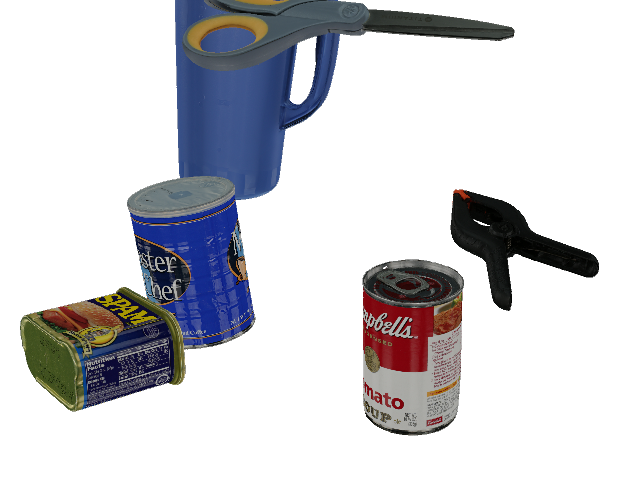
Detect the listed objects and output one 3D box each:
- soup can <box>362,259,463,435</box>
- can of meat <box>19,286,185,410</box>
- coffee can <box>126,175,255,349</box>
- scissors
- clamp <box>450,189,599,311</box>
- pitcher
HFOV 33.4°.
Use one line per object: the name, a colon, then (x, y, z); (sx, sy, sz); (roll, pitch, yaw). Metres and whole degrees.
soup can: (0.062, 0.073, 0.731); (0.068, 0.102, 0.068); (-1, 24, 0)
can of meat: (-0.161, 0.078, 0.780); (0.083, 0.057, 0.102); (-14, 22, -35)
coffee can: (-0.123, 0.020, 1.031); (0.103, 0.140, 0.103); (-7, 20, 2)
scissors: (0.003, -0.121, 0.633); (0.202, 0.096, 0.016); (23, -29, 25)
clamp: (0.196, 0.001, 1.079); (0.120, 0.039, 0.171); (-8, 41, -20)
pitcher: (-0.077, -0.167, 1.090); (0.144, 0.243, 0.149); (-9, 30, -26)
